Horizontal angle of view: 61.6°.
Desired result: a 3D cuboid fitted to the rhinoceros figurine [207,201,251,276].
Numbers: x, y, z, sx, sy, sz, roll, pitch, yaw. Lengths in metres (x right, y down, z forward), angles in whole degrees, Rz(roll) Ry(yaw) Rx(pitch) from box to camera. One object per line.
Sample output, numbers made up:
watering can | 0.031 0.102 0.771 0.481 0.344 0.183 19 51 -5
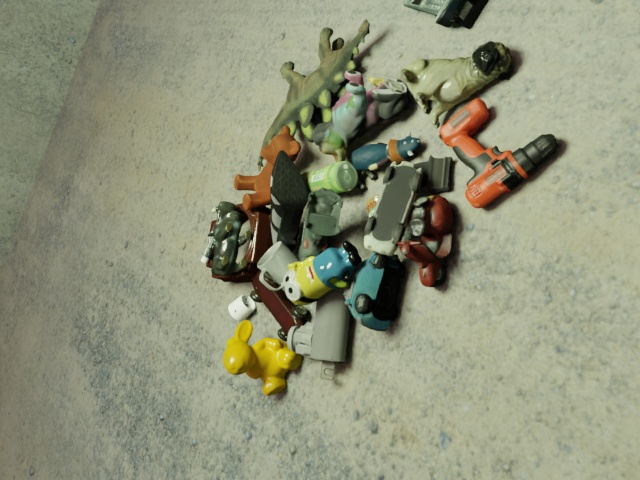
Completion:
rhinoceros figurine | -0.229 -0.005 1.335 0.112 0.073 0.190 -18 66 50

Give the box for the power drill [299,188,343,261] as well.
power drill | -0.002 -0.004 1.179 0.086 0.207 0.232 7 67 1

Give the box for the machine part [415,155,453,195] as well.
machine part | 0.207 -0.129 1.109 0.139 0.039 0.084 0 82 41

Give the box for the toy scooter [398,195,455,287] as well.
toy scooter | 0.197 -0.007 1.012 0.075 0.135 0.184 -4 73 42

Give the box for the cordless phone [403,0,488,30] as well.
cordless phone | 0.269 -0.537 1.150 0.146 0.088 0.184 -59 43 12

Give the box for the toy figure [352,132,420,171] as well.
toy figure | 0.145 -0.189 1.163 0.155 0.058 0.064 -9 92 26

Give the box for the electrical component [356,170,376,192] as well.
electrical component | 0.090 -0.157 1.234 0.063 0.021 0.094 -47 50 21

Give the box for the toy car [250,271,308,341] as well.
toy car | -0.099 0.152 1.292 0.202 0.053 0.089 47 120 37

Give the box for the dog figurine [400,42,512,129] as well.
dog figurine | 0.272 -0.344 1.088 0.190 0.121 0.172 -34 58 13

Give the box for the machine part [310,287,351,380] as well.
machine part | 0.025 0.174 1.153 0.079 0.079 0.243 -2 77 42

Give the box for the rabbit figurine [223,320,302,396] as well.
rabbit figurine | -0.150 0.260 1.223 0.122 0.173 0.162 -53 53 22

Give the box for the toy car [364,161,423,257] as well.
toy car | 0.144 -0.065 1.056 0.074 0.056 0.201 17 72 15

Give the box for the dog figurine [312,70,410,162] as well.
dog figurine | 0.088 -0.262 1.218 0.108 0.191 0.219 -97 18 -47

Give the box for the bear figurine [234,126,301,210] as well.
bear figurine | -0.127 -0.181 1.333 0.120 0.132 0.195 61 145 37

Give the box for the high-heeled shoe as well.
high-heeled shoe | -0.088 -0.088 1.290 0.145 0.086 0.248 -162 66 -69

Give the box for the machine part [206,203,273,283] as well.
machine part | -0.208 0.008 1.415 0.201 0.087 0.201 -7 74 41

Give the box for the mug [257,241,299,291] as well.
mug | -0.086 0.074 1.253 0.081 0.107 0.109 -32 21 46

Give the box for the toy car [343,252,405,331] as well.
toy car | 0.100 0.097 1.087 0.103 0.109 0.161 5 79 45

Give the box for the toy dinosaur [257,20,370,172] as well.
toy dinosaur | -0.030 -0.361 1.356 0.471 0.105 0.198 -39 57 35

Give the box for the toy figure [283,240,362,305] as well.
toy figure | 0.005 0.073 1.095 0.180 0.089 0.082 -32 34 20
